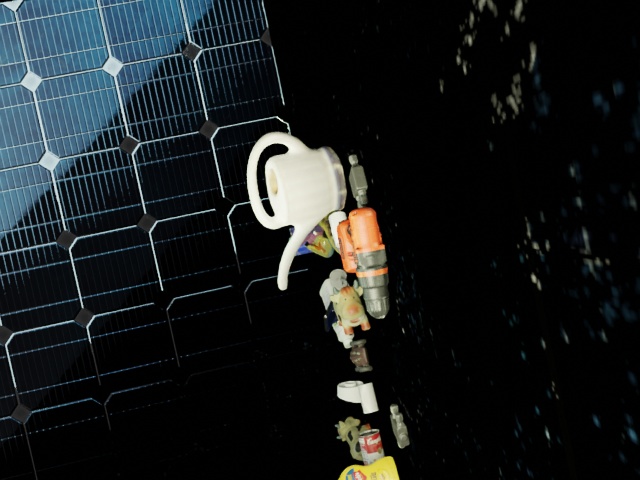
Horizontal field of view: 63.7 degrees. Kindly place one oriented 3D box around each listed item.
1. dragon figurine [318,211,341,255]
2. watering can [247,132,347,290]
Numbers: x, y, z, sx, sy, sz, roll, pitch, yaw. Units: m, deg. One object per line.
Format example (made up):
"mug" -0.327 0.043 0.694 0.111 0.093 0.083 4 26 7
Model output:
"dragon figurine" 0.004 -0.074 1.472 0.417 0.122 0.239 60 -175 23
"watering can" -0.043 -0.077 1.163 0.104 0.226 0.344 15 118 65
